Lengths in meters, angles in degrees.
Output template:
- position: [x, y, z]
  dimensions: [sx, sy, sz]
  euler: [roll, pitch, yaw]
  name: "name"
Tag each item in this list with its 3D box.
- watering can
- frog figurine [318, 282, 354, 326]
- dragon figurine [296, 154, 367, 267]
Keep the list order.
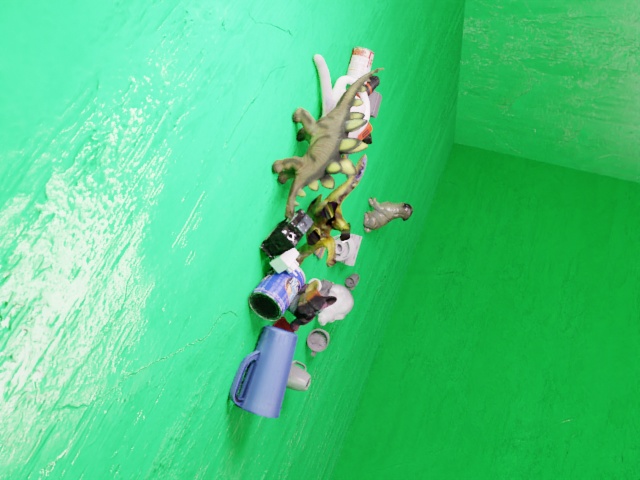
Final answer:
- position: [0.047, -0.370, 1.475]
  dimensions: [0.346, 0.104, 0.224]
  euler: [17, 90, -58]
  name: "watering can"
- position: [0.052, 0.249, 1.954]
  dimensions: [0.162, 0.123, 0.134]
  euler: [-49, 136, -47]
  name: "frog figurine"
- position: [0.005, -0.075, 1.491]
  dimensions: [0.409, 0.121, 0.245]
  euler: [-62, -154, 5]
  name: "dragon figurine"
